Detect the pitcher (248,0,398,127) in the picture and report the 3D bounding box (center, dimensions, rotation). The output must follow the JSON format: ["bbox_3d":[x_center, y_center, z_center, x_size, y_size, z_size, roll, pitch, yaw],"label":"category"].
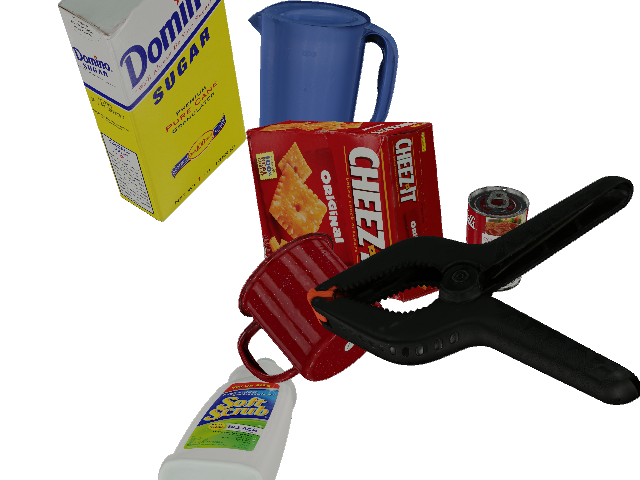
[{"bbox_3d":[-0.005,-0.167,1.321,0.144,0.243,0.149,-10,28,-29],"label":"pitcher"}]

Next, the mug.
[{"bbox_3d":[-0.012,0.062,0.828,0.117,0.081,0.093,-41,-25,0],"label":"mug"}]

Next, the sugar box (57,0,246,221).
[{"bbox_3d":[-0.097,-0.100,0.662,0.048,0.093,0.176,32,-27,20],"label":"sugar box"}]

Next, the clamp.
[{"bbox_3d":[0.096,0.025,0.658,0.210,0.164,0.036,-1,-43,25],"label":"clamp"}]

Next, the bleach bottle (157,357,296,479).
[{"bbox_3d":[-0.082,0.184,1.063,0.102,0.068,0.250,2,20,6],"label":"bleach bottle"}]

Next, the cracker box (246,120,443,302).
[{"bbox_3d":[0.022,-0.036,1.077,0.071,0.164,0.214,-18,17,-37],"label":"cracker box"}]

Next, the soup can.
[{"bbox_3d":[0.199,-0.002,1.212,0.068,0.102,0.068,-1,32,1],"label":"soup can"}]
